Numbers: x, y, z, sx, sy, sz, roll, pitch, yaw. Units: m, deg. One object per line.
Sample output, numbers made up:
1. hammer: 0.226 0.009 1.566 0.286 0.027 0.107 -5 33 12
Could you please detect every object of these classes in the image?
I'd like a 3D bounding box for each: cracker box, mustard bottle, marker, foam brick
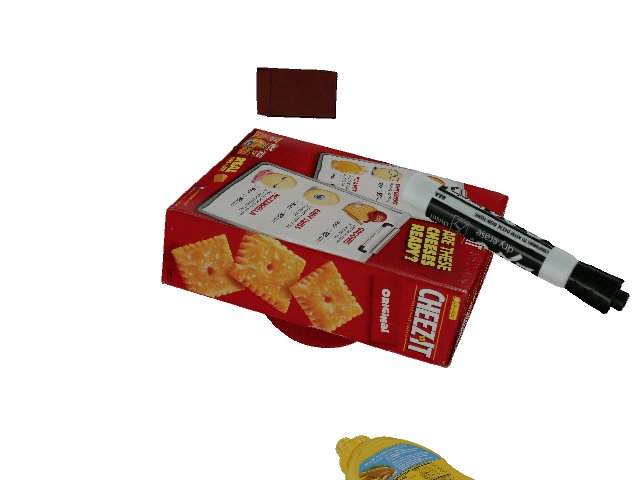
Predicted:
1. cracker box: 0.015 -0.001 0.783 0.214 0.072 0.164 16 30 13
2. mustard bottle: 0.078 0.222 0.946 0.096 0.058 0.192 -19 28 -32
3. marker: 0.095 0.001 0.526 0.121 0.020 0.020 30 10 19
4. foam brick: -0.026 -0.159 1.156 0.078 0.051 0.053 0 11 -18

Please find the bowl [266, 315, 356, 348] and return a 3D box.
1. bowl: 0.004 0.061 1.082 0.162 0.055 0.162 4 29 -2
